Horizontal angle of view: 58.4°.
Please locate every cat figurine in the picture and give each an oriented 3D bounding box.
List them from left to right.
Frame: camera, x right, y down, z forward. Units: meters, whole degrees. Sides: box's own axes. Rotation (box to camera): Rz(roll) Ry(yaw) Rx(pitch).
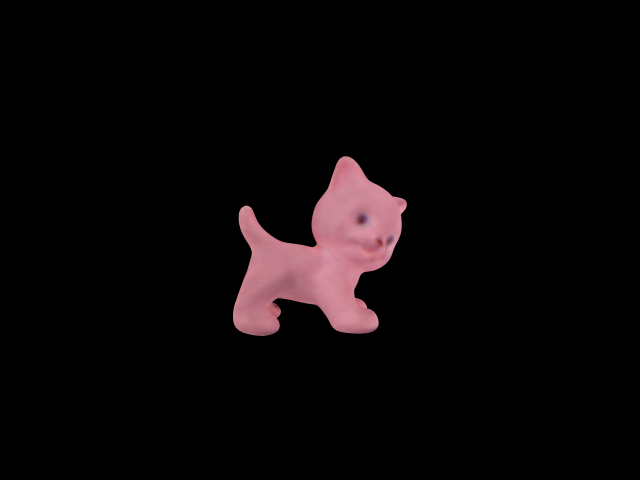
[{"bbox_3d":[0.004,0.001,0.400,0.128,0.118,0.067,-1,5,-7],"label":"cat figurine"}]
